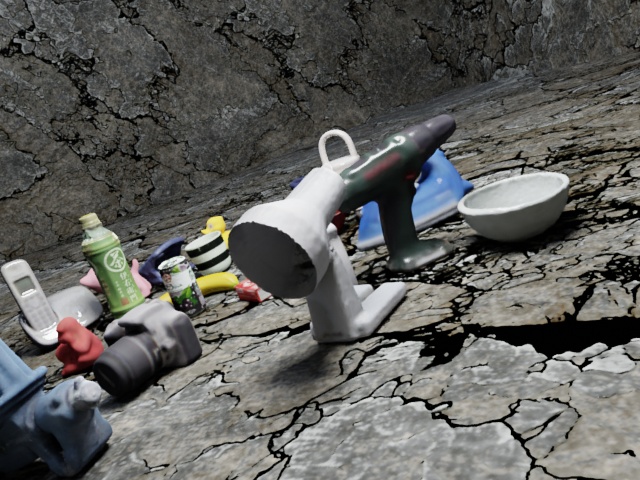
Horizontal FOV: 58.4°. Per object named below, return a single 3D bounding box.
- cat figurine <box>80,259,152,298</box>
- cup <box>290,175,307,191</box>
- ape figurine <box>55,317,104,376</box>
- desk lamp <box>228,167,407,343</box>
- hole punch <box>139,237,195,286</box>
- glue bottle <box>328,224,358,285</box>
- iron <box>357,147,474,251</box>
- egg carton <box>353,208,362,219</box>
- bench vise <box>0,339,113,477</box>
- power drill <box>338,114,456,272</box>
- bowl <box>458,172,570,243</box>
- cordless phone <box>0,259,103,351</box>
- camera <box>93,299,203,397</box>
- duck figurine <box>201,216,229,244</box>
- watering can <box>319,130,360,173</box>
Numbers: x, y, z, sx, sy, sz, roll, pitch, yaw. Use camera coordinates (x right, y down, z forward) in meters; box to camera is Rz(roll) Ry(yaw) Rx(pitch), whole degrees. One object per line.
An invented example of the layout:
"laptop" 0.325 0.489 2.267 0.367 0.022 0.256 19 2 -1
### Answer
"cat figurine" -0.451 0.087 1.259 0.128 0.118 0.067 -23 16 -13
"cup" -0.027 -0.115 1.500 0.091 0.095 0.118 -11 17 27
"ape figurine" -0.409 0.172 0.957 0.076 0.092 0.077 -30 18 -35
"desk lamp" -0.001 0.025 0.739 0.117 0.214 0.204 -7 19 37
"hole punch" -0.365 0.051 1.334 0.100 0.091 0.109 -10 18 32
"glue bottle" 0.008 0.003 0.885 0.037 0.173 0.078 -27 17 -26
"iron" 0.161 -0.092 1.098 0.259 0.141 0.118 -25 16 -21
"egg carton" 0.139 -0.095 1.274 0.150 0.069 0.107 -20 15 -2
"bench vise" -0.346 0.163 0.663 0.207 0.220 0.121 -18 15 4
"power drill" 0.137 -0.066 0.906 0.230 0.208 0.075 -23 16 -13
"bowl" 0.301 -0.042 0.877 0.167 0.075 0.167 -18 15 5
"cordless phone" -0.538 0.111 1.147 0.093 0.185 0.148 -4 21 43
"camera" -0.270 0.154 0.831 0.142 0.101 0.137 -9 18 34
"duck figurine" -0.250 -0.019 1.450 0.105 0.086 0.077 -24 16 -17
"watering can" 0.056 -0.179 1.431 0.101 0.194 0.173 -17 15 9
